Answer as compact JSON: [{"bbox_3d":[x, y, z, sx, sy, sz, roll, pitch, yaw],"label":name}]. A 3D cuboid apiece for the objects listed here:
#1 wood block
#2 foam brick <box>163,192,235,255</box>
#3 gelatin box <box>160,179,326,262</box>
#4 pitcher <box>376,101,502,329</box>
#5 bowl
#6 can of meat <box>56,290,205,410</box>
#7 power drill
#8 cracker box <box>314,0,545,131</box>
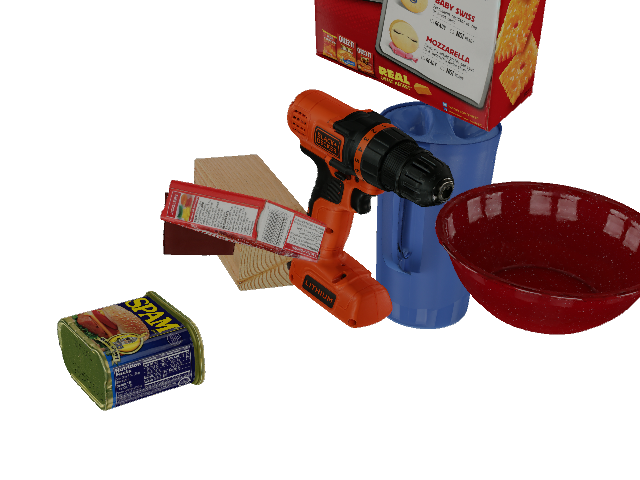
[{"bbox_3d":[-0.090,-0.027,1.343,0.090,0.090,0.206,-6,28,-22],"label":"wood block"},{"bbox_3d":[-0.131,-0.018,1.153,0.078,0.051,0.053,1,27,-8],"label":"foam brick"},{"bbox_3d":[-0.048,-0.011,0.691,0.073,0.030,0.089,13,-3,27],"label":"gelatin box"},{"bbox_3d":[0.118,-0.023,1.192,0.149,0.243,0.145,-5,27,-15],"label":"pitcher"},{"bbox_3d":[0.159,0.018,0.749,0.162,0.055,0.162,2,30,-1],"label":"bowl"},{"bbox_3d":[-0.154,0.088,0.860,0.083,0.057,0.102,-15,26,-31],"label":"can of meat"},{"bbox_3d":[0.036,-0.021,0.930,0.057,0.188,0.185,-17,38,-35],"label":"power drill"},{"bbox_3d":[0.077,-0.204,0.747,0.164,0.214,0.072,29,51,28],"label":"cracker box"}]
